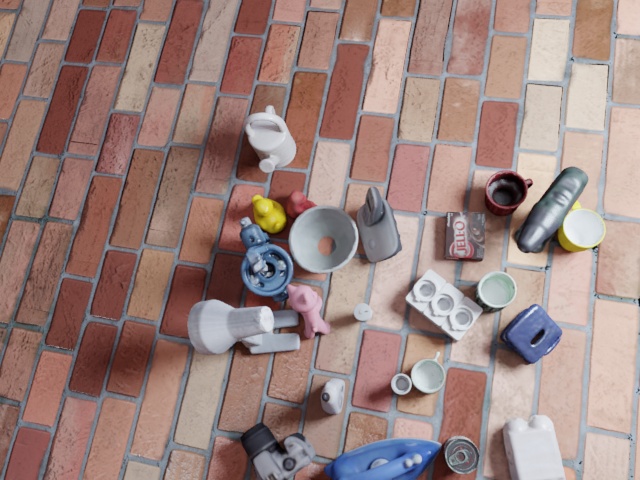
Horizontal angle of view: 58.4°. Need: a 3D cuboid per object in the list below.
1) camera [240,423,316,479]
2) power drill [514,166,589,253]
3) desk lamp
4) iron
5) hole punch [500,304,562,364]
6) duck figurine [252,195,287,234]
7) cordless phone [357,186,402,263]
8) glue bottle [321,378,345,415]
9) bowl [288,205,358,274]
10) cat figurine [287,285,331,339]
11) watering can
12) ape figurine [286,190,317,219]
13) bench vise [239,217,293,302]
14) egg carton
[{"bbox_3d":[-0.104,0.465,1.256,0.143,0.101,0.136,-37,73,-2],"label":"camera"},{"bbox_3d":[0.486,-0.044,1.239,0.075,0.208,0.230,35,83,16],"label":"power drill"},{"bbox_3d":[-0.164,0.193,1.279,0.203,0.214,0.118,-7,74,8],"label":"desk lamp"},{"bbox_3d":[0.135,0.479,1.192,0.258,0.141,0.118,-24,73,3],"label":"iron"},{"bbox_3d":[0.462,0.204,1.238,0.109,0.091,0.101,-46,73,-4],"label":"hole punch"},{"bbox_3d":[-0.131,-0.068,1.410,0.077,0.086,0.104,-38,73,-2],"label":"duck figurine"},{"bbox_3d":[0.131,-0.036,1.307,0.094,0.185,0.147,-18,73,4],"label":"cordless phone"},{"bbox_3d":[0.023,0.336,1.231,0.037,0.173,0.078,7,76,11],"label":"glue bottle"},{"bbox_3d":[0.013,0.005,1.373,0.167,0.075,0.167,-2,75,9],"label":"bowl"},{"bbox_3d":[-0.029,0.158,1.316,0.067,0.118,0.127,-22,73,3],"label":"cat figurine"},{"bbox_3d":[-0.123,-0.250,1.401,0.101,0.194,0.173,-24,73,2],"label":"watering can"},{"bbox_3d":[-0.051,-0.091,1.400,0.076,0.092,0.078,-22,73,3],"label":"ape figurine"},{"bbox_3d":[-0.150,0.041,1.314,0.121,0.220,0.207,-45,73,-4],"label":"bench vise"},{"bbox_3d":[0.441,0.444,1.189,0.107,0.069,0.150,-11,74,6],"label":"egg carton"}]
